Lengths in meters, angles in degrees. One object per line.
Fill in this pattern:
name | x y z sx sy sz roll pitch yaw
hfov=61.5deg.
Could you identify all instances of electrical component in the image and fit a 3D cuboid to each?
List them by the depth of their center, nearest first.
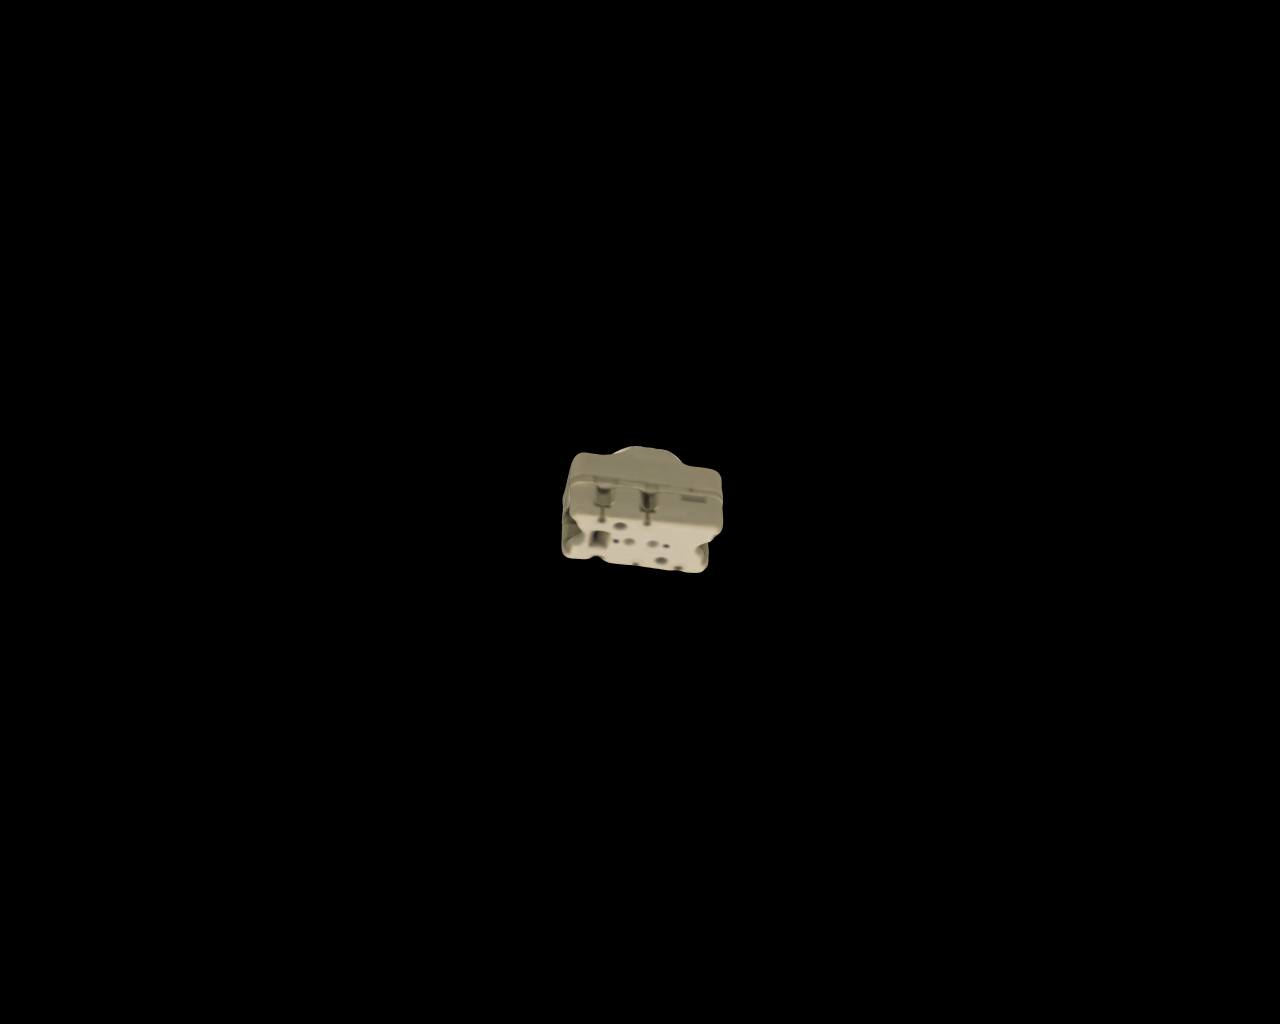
electrical component | 0.001 -0.003 0.650 0.089 0.056 0.050 7 -39 -9
